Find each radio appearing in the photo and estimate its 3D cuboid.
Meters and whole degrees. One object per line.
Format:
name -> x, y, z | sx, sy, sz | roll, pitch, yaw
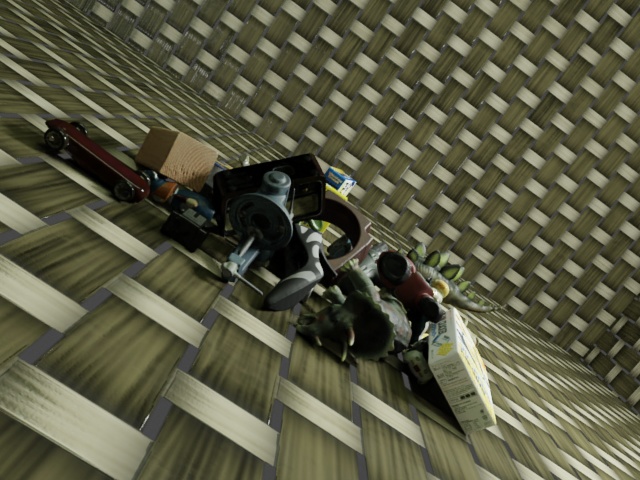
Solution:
radio -> -0.103, -0.093, 1.102 | 0.230, 0.131, 0.073 | -15, 55, -18

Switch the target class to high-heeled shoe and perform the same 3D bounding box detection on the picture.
high-heeled shoe -> -0.058, 0.039, 0.998 | 0.145, 0.086, 0.248 | 47, 29, 14

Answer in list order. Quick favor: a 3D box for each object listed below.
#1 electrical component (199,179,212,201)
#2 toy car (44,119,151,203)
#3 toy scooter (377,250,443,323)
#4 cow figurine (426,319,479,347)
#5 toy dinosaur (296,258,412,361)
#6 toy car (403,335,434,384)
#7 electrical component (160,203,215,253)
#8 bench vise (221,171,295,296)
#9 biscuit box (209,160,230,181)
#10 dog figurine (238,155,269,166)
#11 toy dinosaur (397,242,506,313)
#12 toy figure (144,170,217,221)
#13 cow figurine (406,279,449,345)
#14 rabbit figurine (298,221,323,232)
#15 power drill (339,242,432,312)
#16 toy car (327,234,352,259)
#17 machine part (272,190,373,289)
electrical component -> -0.228, -0.090, 1.217 | 0.134, 0.058, 0.115 | 37, 9, 2
toy car -> -0.388, -0.136, 0.937 | 0.202, 0.053, 0.089 | 37, 21, -11
toy scooter -> 0.193, 0.102, 1.146 | 0.184, 0.075, 0.135 | 50, 3, 14
cow figurine -> 0.361, 0.255, 1.485 | 0.195, 0.085, 0.127 | 30, 19, -24
toy dinosaur -> 0.114, 0.165, 1.049 | 0.404, 0.131, 0.192 | 29, 25, -52
toy car -> 0.222, 0.249, 1.130 | 0.073, 0.056, 0.201 | 57, 15, 12
electrical component -> -0.232, -0.026, 0.965 | 0.075, 0.047, 0.119 | 36, 13, -5
bench vise -> -0.119, -0.001, 0.965 | 0.129, 0.223, 0.241 | 31, 41, -2
biscuit box -> -0.237, -0.155, 1.448 | 0.202, 0.059, 0.063 | 27, 14, -38
dog figurine -> -0.170, -0.097, 1.380 | 0.121, 0.172, 0.190 | 29, -28, 40
toy dinosaur -> 0.344, 0.132, 1.635 | 0.471, 0.198, 0.105 | 31, 15, -13
toy figure -> -0.275, -0.081, 1.035 | 0.154, 0.064, 0.058 | 29, 49, -10
cow figurine -> 0.233, 0.165, 1.237 | 0.068, 0.167, 0.098 | 28, 8, 36
rabbit figurine -> -0.063, -0.066, 1.308 | 0.159, 0.170, 0.121 | 27, 15, -35
power drill -> 0.173, 0.086, 1.345 | 0.208, 0.085, 0.232 | 32, 38, 27
toy car -> 0.084, 0.046, 1.477 | 0.103, 0.109, 0.162 | 51, 16, -14
machine part -> -0.002, -0.004, 1.186 | 0.202, 0.201, 0.087 | 40, -32, 18
